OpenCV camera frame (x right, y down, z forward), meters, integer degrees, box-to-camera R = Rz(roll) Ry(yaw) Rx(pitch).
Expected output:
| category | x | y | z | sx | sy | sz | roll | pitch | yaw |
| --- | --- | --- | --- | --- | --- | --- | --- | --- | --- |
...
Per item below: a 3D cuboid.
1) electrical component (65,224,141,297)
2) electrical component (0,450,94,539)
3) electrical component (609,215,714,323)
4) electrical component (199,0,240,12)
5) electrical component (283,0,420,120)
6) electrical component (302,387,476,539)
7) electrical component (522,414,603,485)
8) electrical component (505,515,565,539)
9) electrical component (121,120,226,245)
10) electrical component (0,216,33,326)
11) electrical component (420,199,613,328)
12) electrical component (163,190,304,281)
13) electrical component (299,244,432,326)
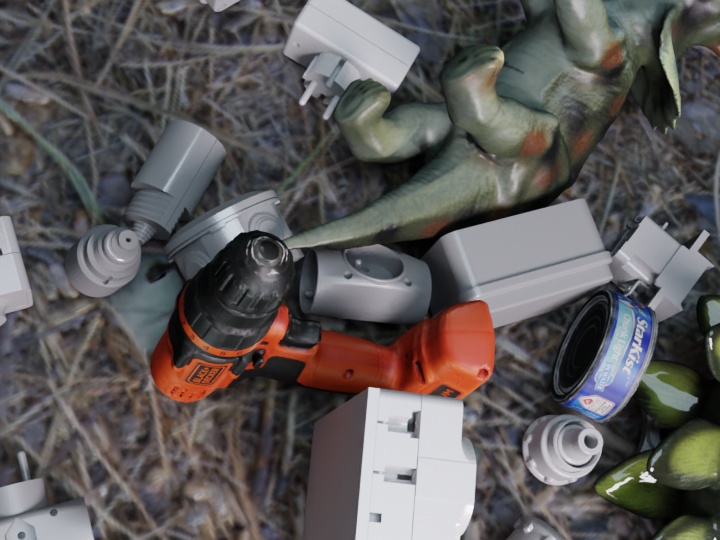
| category | x | y | z | sx | sy | sz | roll | pitch | yaw |
| --- | --- | --- | --- | --- | --- | --- | --- | --- | --- |
| electrical component | -0.155 | -0.009 | 0.664 | 0.040 | 0.078 | 0.040 | 8 | 73 | -28 |
| electrical component | -0.198 | 0.146 | 0.625 | 0.077 | 0.043 | 0.079 | -13 | 79 | -18 |
| electrical component | 0.210 | -0.002 | 0.776 | 0.064 | 0.042 | 0.081 | 40 | 68 | 2 |
| electrical component | -0.073 | -0.240 | 0.747 | 0.113 | 0.078 | 0.057 | -36 | 84 | -21 |
| electrical component | -0.015 | -0.139 | 0.750 | 0.083 | 0.047 | 0.075 | 31 | 70 | -5 |
| electrical component | 0.013 | 0.127 | 0.629 | 0.062 | 0.150 | 0.089 | 9 | 73 | -12 |
| electrical component | 0.139 | 0.117 | 0.713 | 0.048 | 0.062 | 0.048 | 4 | 74 | -14 |
| electrical component | 0.106 | 0.193 | 0.694 | 0.062 | 0.048 | 0.048 | -43 | 89 | -14 |
| electrical component | -0.125 | -0.052 | 0.699 | 0.043 | 0.043 | 0.081 | 29 | 70 | -6 |
| electrical component | -0.247 | 0.010 | 0.645 | 0.089 | 0.050 | 0.055 | -15 | 80 | -18 |
| electrical component | 0.104 | 0.001 | 0.727 | 0.113 | 0.078 | 0.057 | -15 | 77 | -18 |
| electrical component | -0.080 | -0.013 | 0.682 | 0.080 | 0.080 | 0.051 | -29 | 89 | -20 |
| electrical component | 0.000 | 0.000 | 0.712 | 0.077 | 0.044 | 0.079 | 7 | 36 | -18 |
